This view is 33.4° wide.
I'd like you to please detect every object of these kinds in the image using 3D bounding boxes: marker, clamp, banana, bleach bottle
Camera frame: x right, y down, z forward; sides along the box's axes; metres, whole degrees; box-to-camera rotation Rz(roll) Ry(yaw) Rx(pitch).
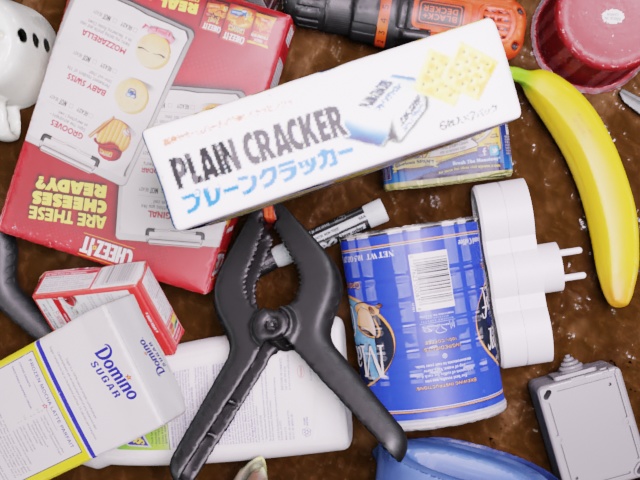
[{"bbox_3d":[-0.005,0.001,0.821,0.121,0.020,0.020,-24,89,2],"label":"marker"},{"bbox_3d":[-0.038,0.071,0.752,0.164,0.036,0.210,-15,65,8],"label":"clamp"},{"bbox_3d":[-0.273,0.042,0.824,0.120,0.039,0.171,-26,86,-4],"label":"clamp"},{"bbox_3d":[0.196,-0.049,0.795,0.069,0.037,0.198,-30,95,-25],"label":"banana"},{"bbox_3d":[-0.104,0.117,0.805,0.251,0.068,0.102,-5,85,6],"label":"bleach bottle"}]

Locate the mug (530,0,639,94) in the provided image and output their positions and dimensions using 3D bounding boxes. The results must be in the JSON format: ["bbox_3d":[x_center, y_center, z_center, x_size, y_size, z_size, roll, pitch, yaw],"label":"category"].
[{"bbox_3d":[0.201,-0.169,0.780,0.093,0.081,0.117,-26,89,3],"label":"mug"}]

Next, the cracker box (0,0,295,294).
[{"bbox_3d":[-0.127,-0.085,0.802,0.164,0.072,0.214,17,91,3],"label":"cracker box"}]

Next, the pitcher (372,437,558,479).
[{"bbox_3d":[0.091,0.272,0.757,0.145,0.149,0.243,11,94,-4],"label":"pitcher"}]

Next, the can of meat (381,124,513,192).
[{"bbox_3d":[0.091,-0.083,0.798,0.102,0.057,0.084,-7,91,2],"label":"can of meat"}]

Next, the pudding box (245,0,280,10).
[{"bbox_3d":[-0.034,-0.230,0.788,0.039,0.090,0.113,24,92,4],"label":"pudding box"}]

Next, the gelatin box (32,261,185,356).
[{"bbox_3d":[-0.155,0.054,0.781,0.089,0.030,0.073,-7,129,19],"label":"gelatin box"}]

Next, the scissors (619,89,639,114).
[{"bbox_3d":[0.307,-0.037,0.807,0.202,0.016,0.096,20,91,3],"label":"scissors"}]

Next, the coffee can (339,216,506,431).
[{"bbox_3d":[0.074,0.059,0.775,0.103,0.103,0.140,-9,89,3],"label":"coffee can"}]

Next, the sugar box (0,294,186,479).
[{"bbox_3d":[-0.186,0.116,0.755,0.176,0.048,0.093,-27,88,21],"label":"sugar box"}]

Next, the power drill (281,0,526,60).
[{"bbox_3d":[0.073,-0.235,0.801,0.184,0.057,0.188,9,93,-1],"label":"power drill"}]
